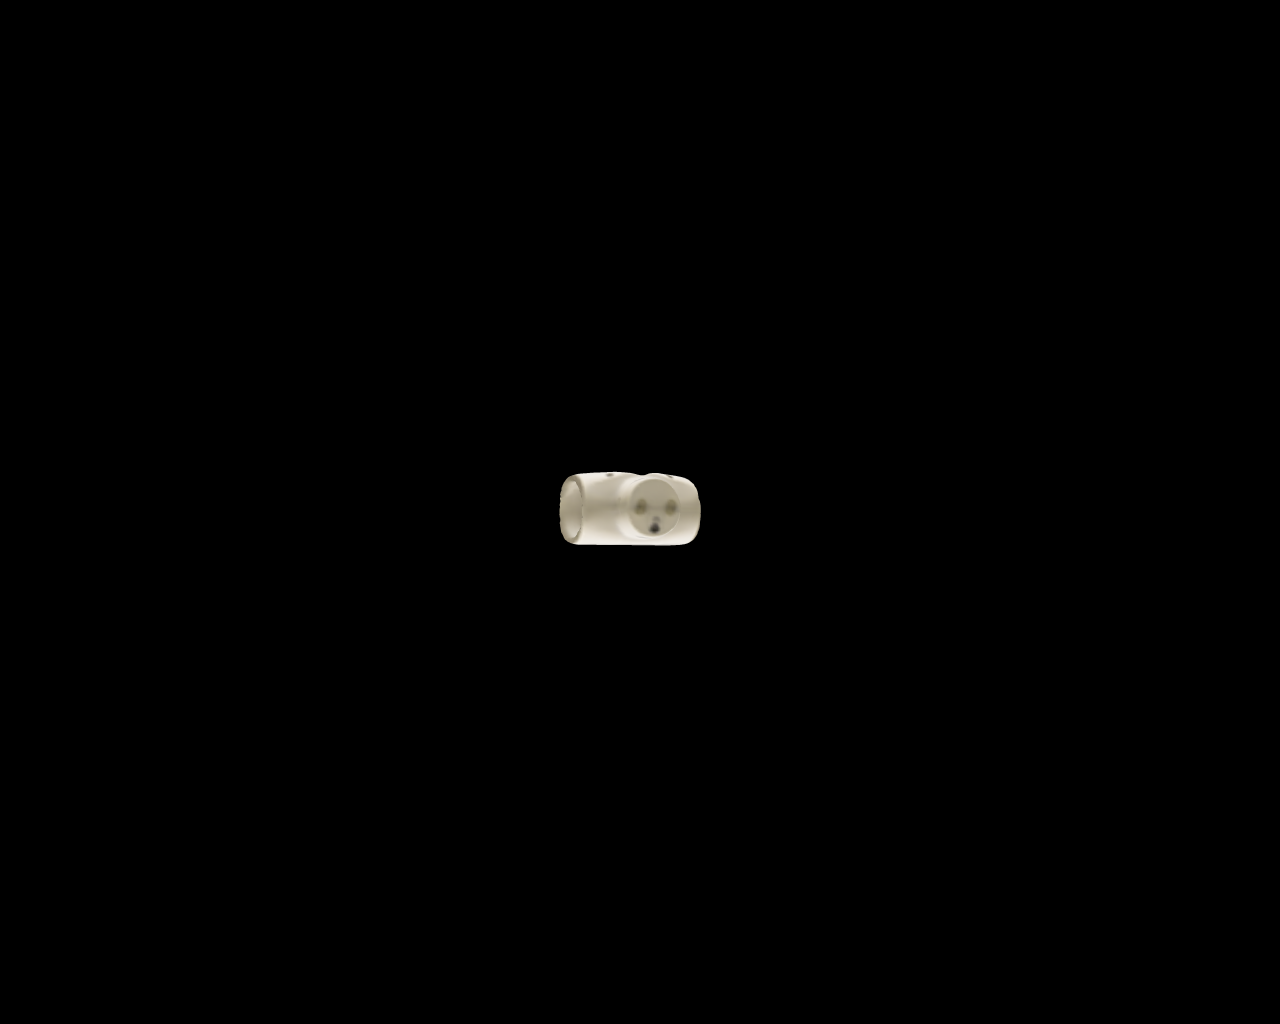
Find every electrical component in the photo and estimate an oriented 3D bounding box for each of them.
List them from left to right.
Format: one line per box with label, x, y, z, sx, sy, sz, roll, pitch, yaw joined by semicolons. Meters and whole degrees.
electrical component;0.001;-0.003;0.650;0.077;0.043;0.079;1;-3;-23
